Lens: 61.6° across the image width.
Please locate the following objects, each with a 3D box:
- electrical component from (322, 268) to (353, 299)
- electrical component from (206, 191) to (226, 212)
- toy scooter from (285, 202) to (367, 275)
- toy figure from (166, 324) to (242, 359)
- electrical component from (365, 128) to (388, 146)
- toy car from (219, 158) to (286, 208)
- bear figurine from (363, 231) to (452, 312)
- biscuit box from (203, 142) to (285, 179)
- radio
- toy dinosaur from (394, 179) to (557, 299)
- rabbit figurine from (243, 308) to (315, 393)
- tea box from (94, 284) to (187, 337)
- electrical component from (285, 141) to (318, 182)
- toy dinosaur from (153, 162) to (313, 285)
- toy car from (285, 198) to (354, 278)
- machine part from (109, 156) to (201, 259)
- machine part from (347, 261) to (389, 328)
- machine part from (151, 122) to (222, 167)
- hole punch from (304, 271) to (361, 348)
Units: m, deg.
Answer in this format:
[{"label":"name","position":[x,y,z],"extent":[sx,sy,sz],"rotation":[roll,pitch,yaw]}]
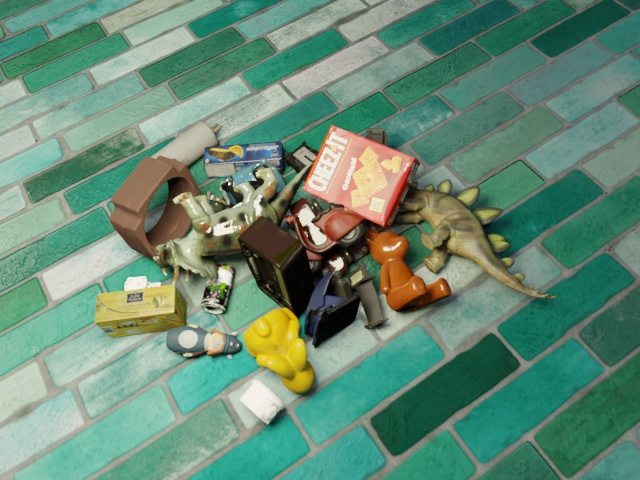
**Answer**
[{"label":"electrical component","position":[0.038,0.105,1.167],"extent":[0.063,0.093,0.021],"rotation":[5,33,47]},{"label":"electrical component","position":[-0.259,-0.063,1.285],"extent":[0.078,0.045,0.102],"rotation":[17,87,18]},{"label":"toy scooter","position":[0.001,-0.020,1.158],"extent":[0.184,0.075,0.135],"rotation":[-36,84,6]},{"label":"toy figure","position":[-0.243,0.216,1.132],"extent":[0.155,0.058,0.064],"rotation":[4,99,5]},{"label":"electrical component","position":[0.133,-0.185,1.301],"extent":[0.058,0.114,0.134],"rotation":[3,58,9]},{"label":"toy car","position":[-0.158,-0.137,1.313],"extent":[0.162,0.109,0.103],"rotation":[-14,34,14]},{"label":"bear figurine","position":[0.179,0.051,1.155],"extent":[0.120,0.132,0.196],"rotation":[10,59,-37]},{"label":"biscuit box","position":[-0.191,-0.204,1.368],"extent":[0.203,0.059,0.063],"rotation":[-4,60,2]},{"label":"radio","position":[-0.085,0.059,1.111],"extent":[0.131,0.229,0.073],"rotation":[34,66,24]},{"label":"toy dinosaur","position":[0.309,-0.021,1.197],"extent":[0.198,0.105,0.472],"rotation":[-27,61,-12]},{"label":"rabbit figurine","position":[-0.064,0.225,1.067],"extent":[0.122,0.162,0.173],"rotation":[-31,83,-15]},{"label":"tea box","position":[-0.381,0.153,1.153],"extent":[0.170,0.098,0.068],"rotation":[-7,60,-2]},{"label":"electrical component","position":[-0.025,-0.186,1.353],"extent":[0.075,0.047,0.119],"rotation":[-36,62,-15]},{"label":"toy dinosaur","position":[-0.175,-0.033,1.161],"extent":[0.405,0.131,0.192],"rotation":[-19,90,-8]},{"label":"toy car","position":[-0.003,-0.004,1.223],"extent":[0.089,0.053,0.202],"rotation":[-35,74,7]},{"label":"machine part","position":[-0.371,-0.074,1.225],"extent":[0.087,0.201,0.201],"rotation":[21,64,18]},{"label":"machine part","position":[0.099,0.122,1.154],"extent":[0.039,0.084,0.139],"rotation":[-6,64,-34]},{"label":"machine part","position":[-0.350,-0.228,1.385],"extent":[0.243,0.079,0.079],"rotation":[-41,65,-19]},{"label":"hole punch","position":[0.010,0.142,1.115],"extent":[0.116,0.142,0.092],"rotation":[-30,63,-28]}]
